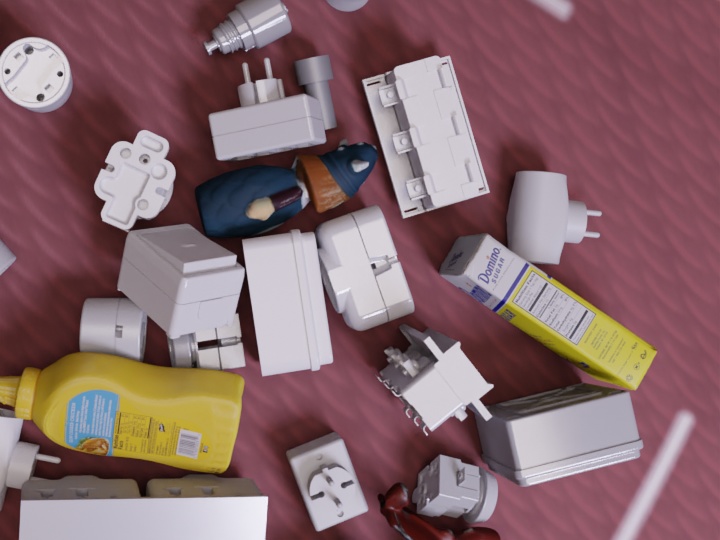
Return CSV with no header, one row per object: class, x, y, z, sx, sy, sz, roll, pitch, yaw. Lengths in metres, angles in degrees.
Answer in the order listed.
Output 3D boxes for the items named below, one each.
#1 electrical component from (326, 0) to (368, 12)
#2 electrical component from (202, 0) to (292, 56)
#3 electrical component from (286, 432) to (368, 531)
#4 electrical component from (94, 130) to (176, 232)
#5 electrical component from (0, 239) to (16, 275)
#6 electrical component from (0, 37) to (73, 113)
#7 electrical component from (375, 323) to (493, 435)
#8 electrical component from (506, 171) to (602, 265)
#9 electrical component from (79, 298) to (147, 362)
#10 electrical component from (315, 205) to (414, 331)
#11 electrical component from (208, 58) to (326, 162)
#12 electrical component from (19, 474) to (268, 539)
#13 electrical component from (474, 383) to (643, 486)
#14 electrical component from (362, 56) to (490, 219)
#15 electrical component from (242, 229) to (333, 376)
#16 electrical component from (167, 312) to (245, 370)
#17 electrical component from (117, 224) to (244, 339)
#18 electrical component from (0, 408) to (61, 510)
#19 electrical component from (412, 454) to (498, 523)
electrical component,-0.007,-0.243,0.896,0.045,0.055,0.045,0,90,-9
electrical component,-0.093,-0.201,0.890,0.078,0.040,0.040,-30,95,-8
electrical component,-0.025,0.177,0.884,0.047,0.077,0.065,-21,93,-8
electrical component,-0.180,-0.070,0.868,0.058,0.057,0.078,25,86,-8
electrical component,-0.307,-0.009,0.850,0.055,0.055,0.047,-44,100,-6
electrical component,-0.258,-0.154,0.860,0.055,0.047,0.055,0,90,-9
electrical component,0.057,0.089,0.874,0.063,0.121,0.078,-39,96,-4
electrical component,0.171,-0.043,0.930,0.079,0.044,0.077,5,89,-9
electrical component,-0.199,0.049,0.868,0.047,0.055,0.055,3,90,-6
electrical component,0.000,0.000,0.899,0.059,0.054,0.095,-20,93,-9
electrical component,-0.078,-0.134,0.877,0.083,0.047,0.075,-10,92,11
electrical component,-0.174,0.223,0.855,0.186,0.060,0.105,3,96,-17
electrical component,0.162,0.134,0.898,0.109,0.109,0.056,-12,90,-9
electrical component,0.058,-0.113,0.903,0.079,0.063,0.121,-17,93,-8
electrical component,-0.060,0.025,0.878,0.057,0.078,0.113,-8,92,-6
electrical component,-0.128,0.061,0.884,0.055,0.048,0.066,-8,92,-16
electrical component,-0.145,0.000,0.850,0.062,0.096,0.061,-11,127,-44
electrical component,-0.282,0.154,0.860,0.079,0.043,0.077,13,88,-10
electrical component,0.083,0.188,0.913,0.055,0.066,0.048,16,52,-16
